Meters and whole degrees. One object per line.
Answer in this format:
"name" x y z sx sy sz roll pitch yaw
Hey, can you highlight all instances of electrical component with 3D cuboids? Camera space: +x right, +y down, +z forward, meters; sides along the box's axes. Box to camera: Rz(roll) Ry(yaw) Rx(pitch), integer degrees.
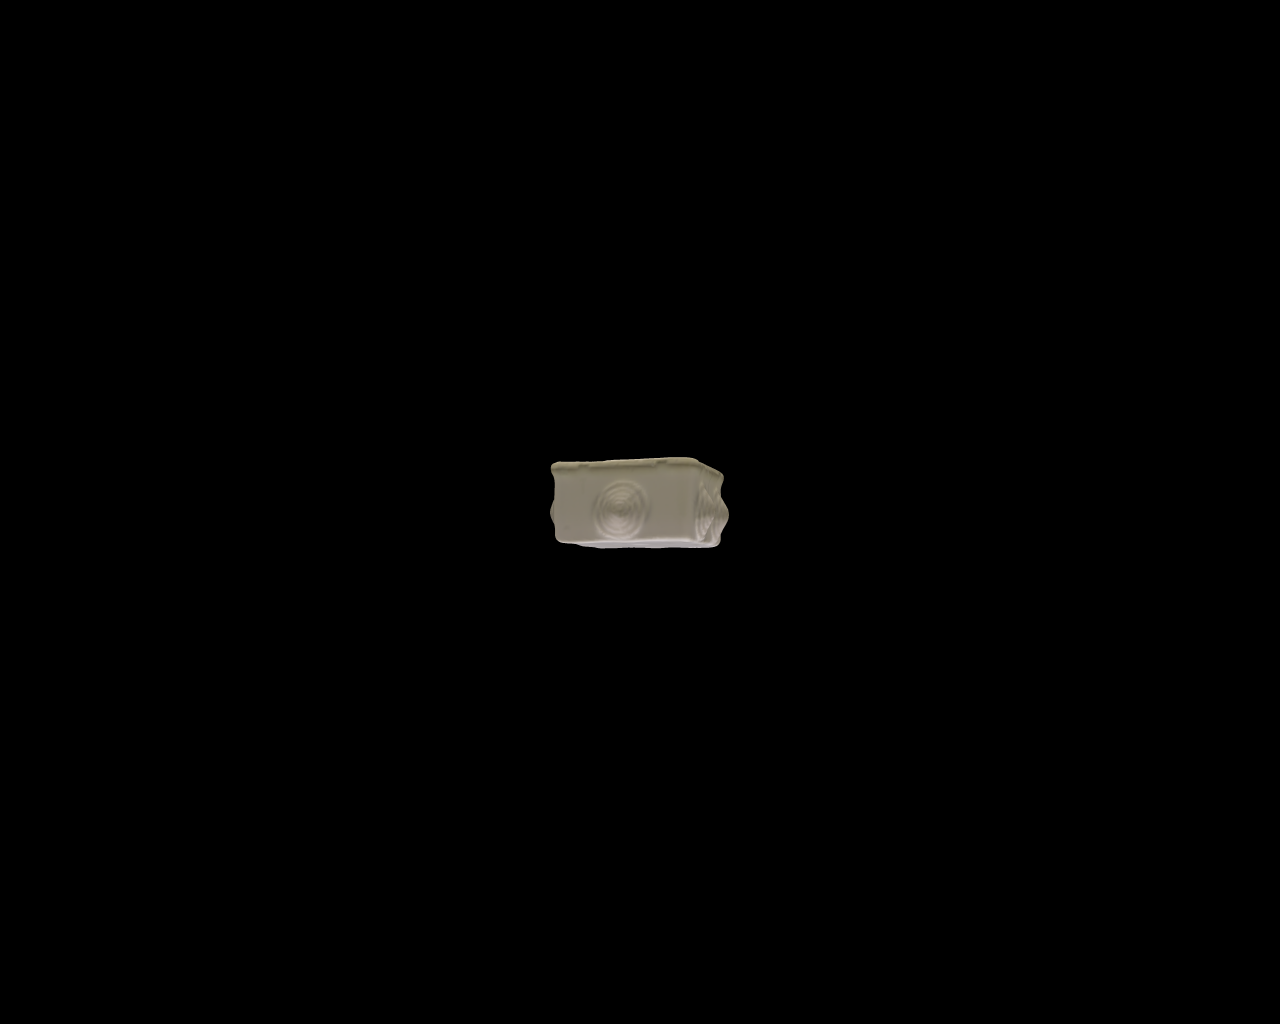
"electrical component" 0.001 -0.003 0.650 0.100 0.048 0.100 -1 -5 15
